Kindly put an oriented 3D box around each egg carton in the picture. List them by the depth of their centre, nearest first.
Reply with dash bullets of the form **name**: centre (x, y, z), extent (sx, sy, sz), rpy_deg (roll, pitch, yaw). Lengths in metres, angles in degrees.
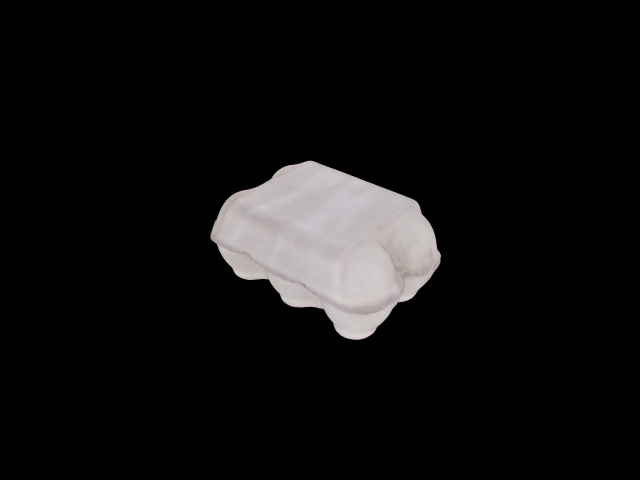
- **egg carton**: centre (0.004, 0.001, 0.400), extent (0.149, 0.069, 0.107), rpy_deg (24, 41, 31)
